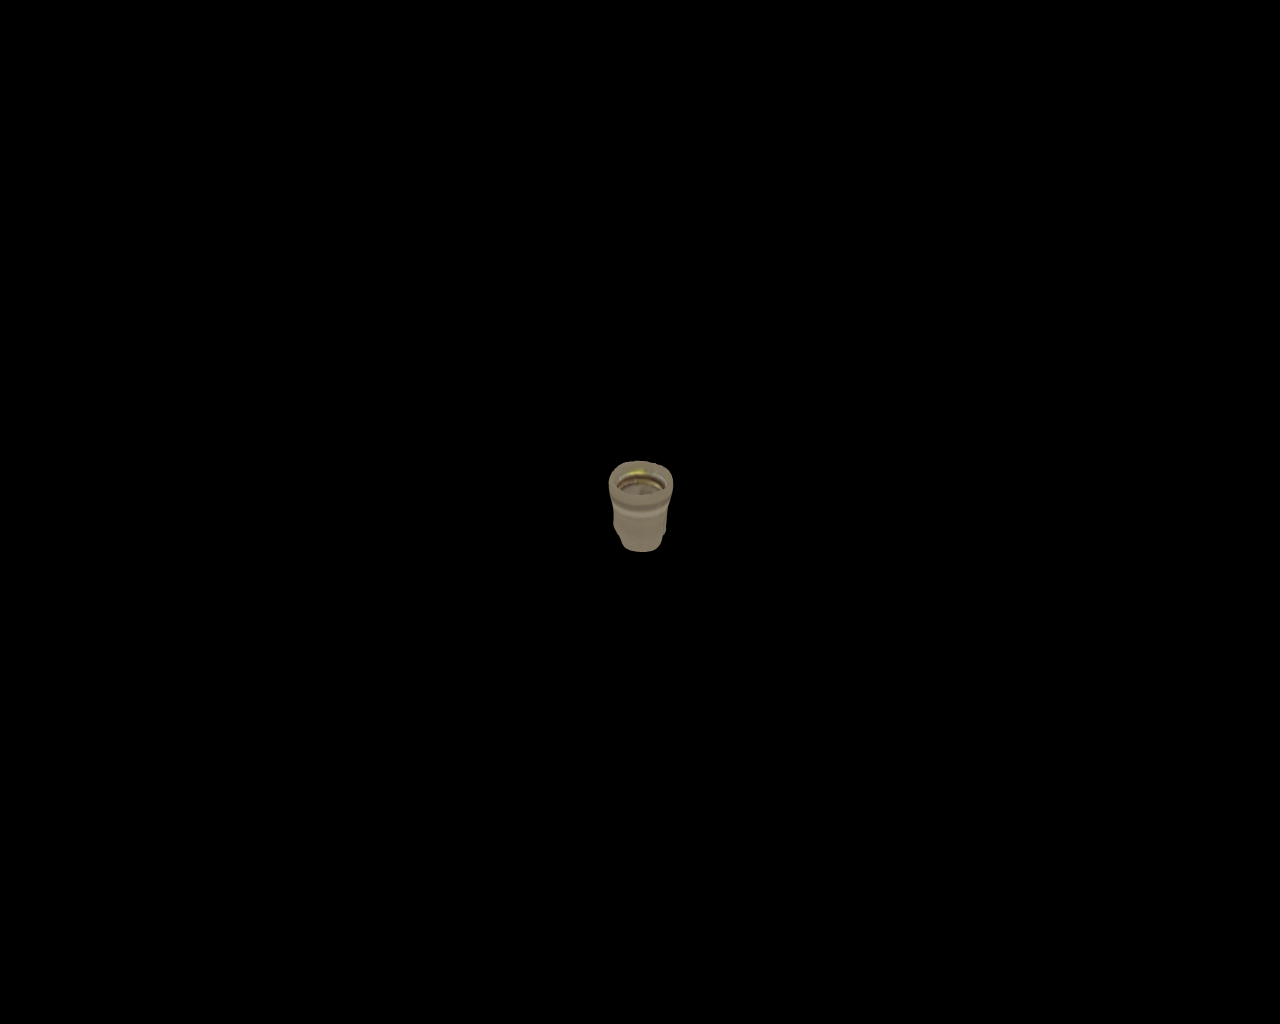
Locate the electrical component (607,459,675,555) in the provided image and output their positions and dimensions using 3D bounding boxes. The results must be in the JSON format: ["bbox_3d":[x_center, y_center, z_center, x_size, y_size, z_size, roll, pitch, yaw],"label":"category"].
[{"bbox_3d":[0.001,-0.003,0.650,0.040,0.046,0.040,0,35,0],"label":"electrical component"}]
